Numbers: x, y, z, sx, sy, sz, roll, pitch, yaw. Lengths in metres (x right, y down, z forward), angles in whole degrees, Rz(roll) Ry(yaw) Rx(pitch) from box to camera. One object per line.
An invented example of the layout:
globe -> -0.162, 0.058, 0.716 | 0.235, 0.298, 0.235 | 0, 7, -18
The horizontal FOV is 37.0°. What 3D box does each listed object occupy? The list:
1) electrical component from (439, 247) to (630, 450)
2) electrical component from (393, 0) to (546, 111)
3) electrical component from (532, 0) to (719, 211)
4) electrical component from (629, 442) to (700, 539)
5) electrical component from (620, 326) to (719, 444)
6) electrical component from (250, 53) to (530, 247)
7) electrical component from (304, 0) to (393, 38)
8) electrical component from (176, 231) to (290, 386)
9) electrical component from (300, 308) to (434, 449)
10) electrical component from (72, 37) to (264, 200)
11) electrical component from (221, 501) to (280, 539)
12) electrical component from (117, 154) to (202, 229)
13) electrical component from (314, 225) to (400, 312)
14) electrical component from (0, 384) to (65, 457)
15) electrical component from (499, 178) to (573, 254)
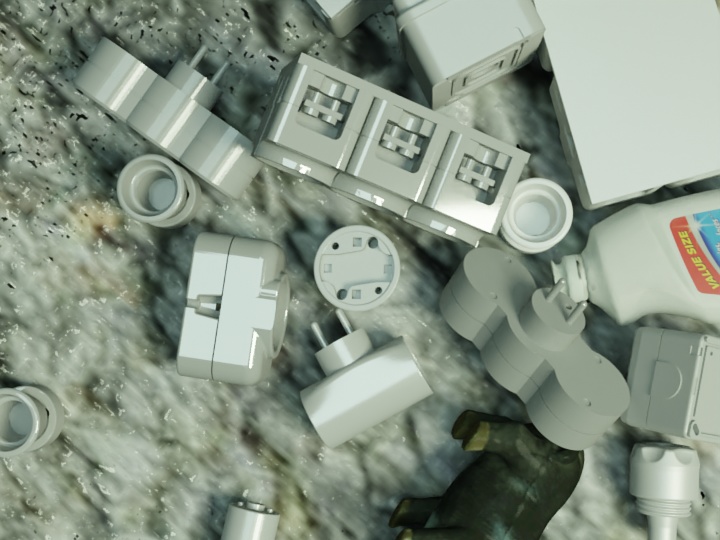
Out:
electrical component -> 0.113, 0.036, 0.662 | 0.138, 0.052, 0.073 | 50, 134, 23
electrical component -> 0.066, -0.149, 0.675 | 0.078, 0.113, 0.057 | -27, 88, 3
electrical component -> 0.172, -0.142, 0.691 | 0.105, 0.060, 0.186 | -15, 86, 4
electrical component -> 0.193, 0.142, 0.683 | 0.043, 0.043, 0.062 | 2, 88, 5
electrical component -> 0.214, 0.074, 0.668 | 0.096, 0.061, 0.061 | 14, 86, -34
electrical component -> 0.014, -0.071, 0.667 | 0.150, 0.089, 0.061 | 22, 90, -12
electrical component -> -0.030, -0.242, 0.714 | 0.089, 0.062, 0.150 | -40, 84, 2
electrical component -> -0.081, 0.026, 0.708 | 0.059, 0.054, 0.095 | 8, 88, 6
electrical component -> -0.004, 0.064, 0.705 | 0.077, 0.043, 0.079 | -29, 85, 3
electrical component -> -0.117, -0.115, 0.720 | 0.138, 0.052, 0.073 | 36, 91, 6
electrical component -> -0.076, 0.186, 0.707 | 0.044, 0.044, 0.065 | 12, 83, 6
electrical component -> -0.132, -0.051, 0.717 | 0.045, 0.055, 0.045 | 0, 87, 5
electrical component -> 0.000, 0.000, 0.706 | 0.055, 0.047, 0.055 | 0, 87, 5
electrical component -> -0.226, 0.100, 0.717 | 0.045, 0.055, 0.045 | 0, 87, 4
electrical component -> 0.112, -0.034, 0.694 | 0.045, 0.055, 0.045 | 0, 87, 5
